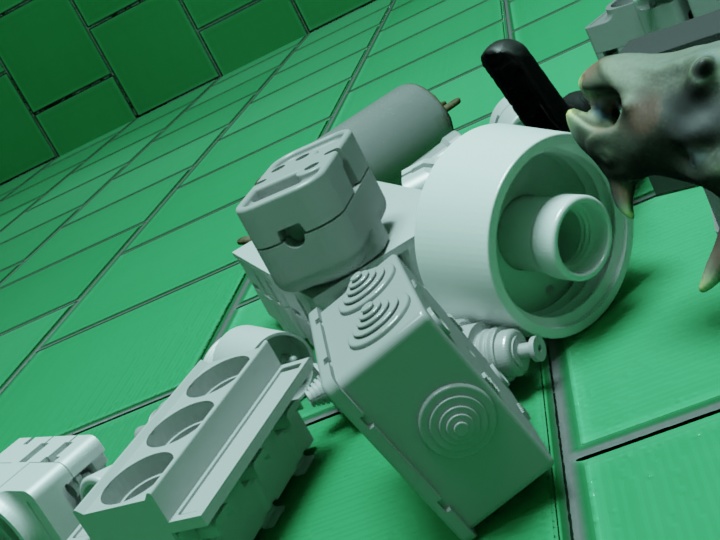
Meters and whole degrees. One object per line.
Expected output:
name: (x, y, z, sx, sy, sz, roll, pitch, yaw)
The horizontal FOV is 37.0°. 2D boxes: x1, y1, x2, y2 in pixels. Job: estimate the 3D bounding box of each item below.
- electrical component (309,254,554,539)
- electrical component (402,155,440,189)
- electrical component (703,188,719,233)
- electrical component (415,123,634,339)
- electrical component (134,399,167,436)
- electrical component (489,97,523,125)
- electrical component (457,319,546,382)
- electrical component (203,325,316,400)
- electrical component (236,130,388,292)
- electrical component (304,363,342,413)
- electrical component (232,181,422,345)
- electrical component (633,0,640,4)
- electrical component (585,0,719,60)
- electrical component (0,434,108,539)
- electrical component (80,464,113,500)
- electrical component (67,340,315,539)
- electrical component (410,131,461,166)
electrical component: (0.027, 0.047, 0.438, 0.048, 0.099, 0.099, -39, 16, 6)
electrical component: (0.066, -0.055, 0.742, 0.057, 0.058, 0.078, -27, 17, 11)
electrical component: (0.221, -0.058, 0.517, 0.113, 0.057, 0.078, -21, 18, 22)
electrical component: (0.087, -0.018, 0.526, 0.108, 0.108, 0.060, -36, 25, -26)
electrical component: (-0.106, 0.090, 0.620, 0.061, 0.035, 0.035, -19, 19, 34)
electrical component: (0.127, -0.101, 0.790, 0.055, 0.055, 0.047, -26, 21, 5)
electrical component: (0.051, 0.043, 0.510, 0.078, 0.040, 0.040, -14, 22, 37)
electrical component: (-0.064, 0.055, 0.643, 0.043, 0.043, 0.081, -36, 19, -24)
electrical component: (-0.022, -0.030, 0.588, 0.054, 0.059, 0.095, -21, 18, 20)
electrical component: (0.008, 0.046, 0.560, 0.081, 0.043, 0.043, -31, 17, -9)
electrical component: (0.000, 0.000, 0.676, 0.105, 0.060, 0.186, -32, 18, -13)
electrical component: (0.228, -0.246, 0.840, 0.076, 0.066, 0.047, -58, 19, 1)
electrical component: (0.289, -0.218, 0.871, 0.186, 0.060, 0.105, -7, 26, 49)
electrical component: (-0.176, 0.128, 0.589, 0.089, 0.050, 0.056, -11, 24, 45)
electrical component: (-0.107, 0.108, 0.561, 0.044, 0.044, 0.065, -10, 20, 44)
electrical component: (-0.070, 0.095, 0.504, 0.079, 0.063, 0.121, -18, 19, 28)
electrical component: (0.067, -0.081, 0.846, 0.046, 0.040, 0.040, -35, 18, -3)
